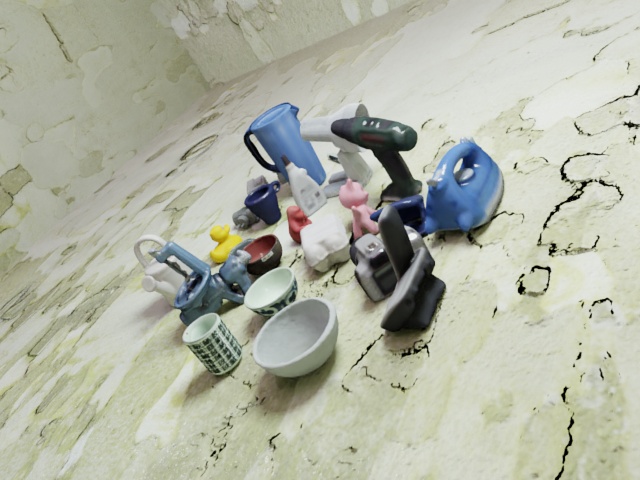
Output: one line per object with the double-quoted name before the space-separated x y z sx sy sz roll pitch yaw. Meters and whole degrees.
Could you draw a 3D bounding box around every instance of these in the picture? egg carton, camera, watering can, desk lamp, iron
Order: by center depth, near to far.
"camera" 0.116 0.024 1.092 0.143 0.101 0.136 -35 27 -5
"iron" 0.281 -0.127 1.127 0.118 0.142 0.259 -5 37 42
"egg carton" 0.012 0.005 1.269 0.107 0.069 0.150 -29 27 7
"watering can" -0.391 0.071 1.442 0.101 0.194 0.172 -32 27 1
"desk lamp" 0.054 -0.232 1.462 0.202 0.214 0.118 -12 33 34

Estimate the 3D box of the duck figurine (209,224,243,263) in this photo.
"duck figurine" -0.267 0.003 1.547 0.077 0.086 0.105 -1 40 45

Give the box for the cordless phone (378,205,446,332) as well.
"cordless phone" 0.124 0.047 0.949 0.093 0.185 0.148 -11 33 35

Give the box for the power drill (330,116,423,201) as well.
"power drill" 0.141 -0.191 1.307 0.228 0.209 0.076 6 45 51

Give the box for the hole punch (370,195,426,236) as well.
"hole punch" 0.163 -0.055 1.186 0.108 0.091 0.101 -20 29 22

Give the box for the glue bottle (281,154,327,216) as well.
"glue bottle" -0.051 -0.148 1.477 0.078 0.173 0.037 -39 28 -13

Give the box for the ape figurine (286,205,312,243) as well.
"ape figurine" -0.050 -0.044 1.389 0.076 0.092 0.078 -17 30 27

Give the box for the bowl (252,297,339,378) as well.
"bowl" -0.031 0.183 1.006 0.167 0.075 0.167 -25 28 14

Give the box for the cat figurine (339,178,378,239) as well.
"cat figurine" 0.081 -0.079 1.284 0.067 0.118 0.127 -25 28 14

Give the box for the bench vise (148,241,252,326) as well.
"bench vise" -0.267 0.068 1.288 0.208 0.220 0.121 -40 28 -16

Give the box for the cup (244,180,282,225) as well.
"cup" -0.139 -0.099 1.573 0.118 0.095 0.091 -45 29 -24
